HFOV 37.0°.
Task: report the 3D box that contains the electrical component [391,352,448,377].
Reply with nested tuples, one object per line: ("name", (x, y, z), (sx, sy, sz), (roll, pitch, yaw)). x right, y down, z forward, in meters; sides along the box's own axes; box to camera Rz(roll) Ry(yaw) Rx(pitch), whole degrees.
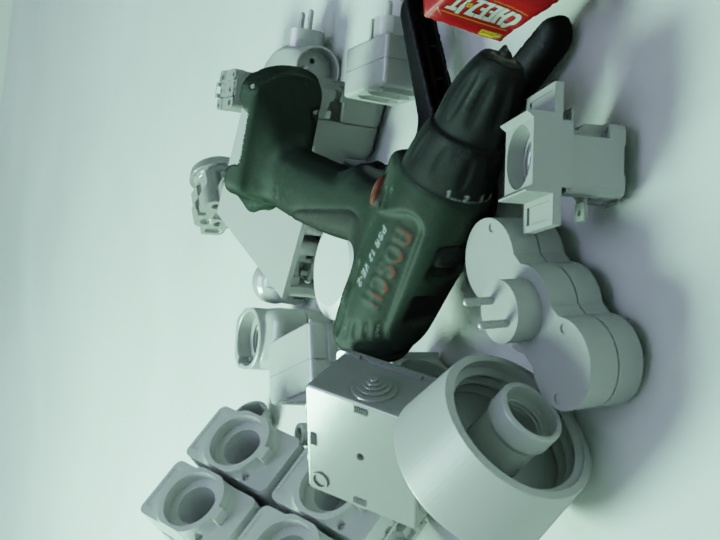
("electrical component", (0.039, 0.096, 0.755), (0.081, 0.042, 0.063), (49, 131, 54))

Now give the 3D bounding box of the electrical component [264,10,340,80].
("electrical component", (-0.052, -0.196, 0.977), (0.077, 0.043, 0.079), (9, 93, 62))

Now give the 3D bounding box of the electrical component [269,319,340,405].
("electrical component", (-0.027, 0.078, 0.859), (0.096, 0.062, 0.061), (-30, 59, 57))

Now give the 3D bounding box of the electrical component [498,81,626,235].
("electrical component", (0.116, -0.062, 0.613), (0.042, 0.064, 0.081), (163, 110, -75))

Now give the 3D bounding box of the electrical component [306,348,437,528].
("electrical component", (0.012, 0.109, 0.696), (0.100, 0.048, 0.099), (16, 122, 28))

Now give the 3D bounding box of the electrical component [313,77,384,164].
("electrical component", (-0.034, -0.123, 0.873), (0.054, 0.095, 0.059), (44, 123, 56))

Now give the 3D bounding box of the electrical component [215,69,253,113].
("electrical component", (-0.104, -0.171, 1.048), (0.081, 0.064, 0.042), (10, 93, 62))

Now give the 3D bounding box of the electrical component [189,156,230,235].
("electrical component", (-0.146, -0.081, 1.118), (0.078, 0.058, 0.057), (-48, 47, 49))

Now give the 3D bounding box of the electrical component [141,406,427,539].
("electrical component", (-0.062, 0.177, 0.785), (0.186, 0.060, 0.105), (16, 57, 40))

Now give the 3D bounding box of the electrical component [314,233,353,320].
("electrical component", (0.000, 0.000, 0.835), (0.080, 0.051, 0.080), (-19, 68, 60))

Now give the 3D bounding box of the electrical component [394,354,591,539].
("electrical component", (0.081, 0.097, 0.612), (0.060, 0.108, 0.108), (-53, 41, 35))

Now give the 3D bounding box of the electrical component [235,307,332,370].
("electrical component", (-0.072, 0.062, 0.950), (0.095, 0.059, 0.053), (-7, 78, 61))

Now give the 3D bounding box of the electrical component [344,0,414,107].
("electrical component", (0.025, -0.171, 0.823), (0.066, 0.047, 0.076), (-3, 82, 62))

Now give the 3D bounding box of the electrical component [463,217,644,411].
("electrical component", (0.095, 0.023, 0.616), (0.138, 0.074, 0.052), (61, 143, 41))

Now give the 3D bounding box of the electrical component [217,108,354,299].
("electrical component", (-0.060, -0.061, 0.948), (0.186, 0.060, 0.105), (47, 126, 55))

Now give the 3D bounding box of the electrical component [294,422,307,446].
("electrical component", (-0.020, 0.128, 0.836), (0.048, 0.062, 0.048), (-19, 69, 60))

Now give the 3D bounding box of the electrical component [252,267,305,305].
("electrical component", (-0.070, 0.012, 0.978), (0.046, 0.040, 0.040), (9, 93, 56))
